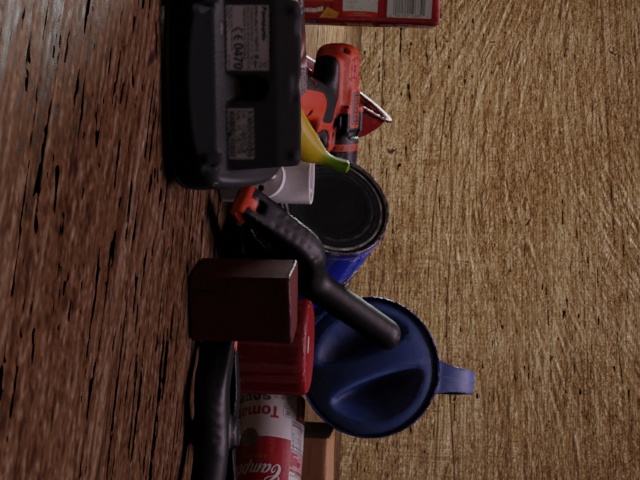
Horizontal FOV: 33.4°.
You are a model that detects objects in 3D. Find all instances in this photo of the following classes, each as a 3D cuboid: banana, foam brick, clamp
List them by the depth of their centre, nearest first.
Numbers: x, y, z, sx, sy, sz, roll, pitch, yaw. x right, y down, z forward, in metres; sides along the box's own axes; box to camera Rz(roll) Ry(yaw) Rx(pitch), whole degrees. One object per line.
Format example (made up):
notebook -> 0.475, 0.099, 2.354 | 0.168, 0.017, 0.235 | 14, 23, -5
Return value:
clamp -> -0.080, 0.152, 0.805 | 0.120, 0.039, 0.171 | 104, -16, -85
foam brick -> -0.056, 0.045, 0.808 | 0.051, 0.078, 0.053 | -65, 157, -74
banana -> -0.028, -0.131, 0.830 | 0.037, 0.070, 0.198 | -90, 167, -47
clamp -> -0.020, 0.030, 0.919 | 0.210, 0.165, 0.036 | 70, 34, -52

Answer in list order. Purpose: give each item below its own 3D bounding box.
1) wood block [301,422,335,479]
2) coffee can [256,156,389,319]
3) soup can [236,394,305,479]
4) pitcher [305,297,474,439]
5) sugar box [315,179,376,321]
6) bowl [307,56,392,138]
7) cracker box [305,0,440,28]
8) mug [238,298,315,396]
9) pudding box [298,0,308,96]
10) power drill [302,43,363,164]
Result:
wood block -> -0.034, 0.298, 1.108 | 0.090, 0.091, 0.206 | -7, 99, -85
coffee can -> -0.007, 0.001, 0.999 | 0.140, 0.102, 0.103 | 121, -22, -56
soup can -> -0.050, 0.197, 1.011 | 0.068, 0.068, 0.102 | 83, 10, -62
pitcher -> 0.055, 0.141, 1.113 | 0.149, 0.145, 0.243 | 51, -7, 7
sugar box -> 0.015, 0.018, 1.205 | 0.093, 0.048, 0.176 | 120, -14, -67
bowl -> 0.006, -0.166, 1.266 | 0.055, 0.162, 0.162 | -55, -178, 13
cracker box -> 0.047, -0.267, 1.153 | 0.213, 0.164, 0.072 | -64, 157, -78
mug -> -0.047, 0.087, 0.909 | 0.117, 0.081, 0.093 | -46, 138, -83
pudding box -> -0.048, -0.154, 0.894 | 0.089, 0.039, 0.113 | -51, 148, -41
power drill -> -0.014, -0.104, 1.063 | 0.187, 0.057, 0.184 | -21, 115, -65
